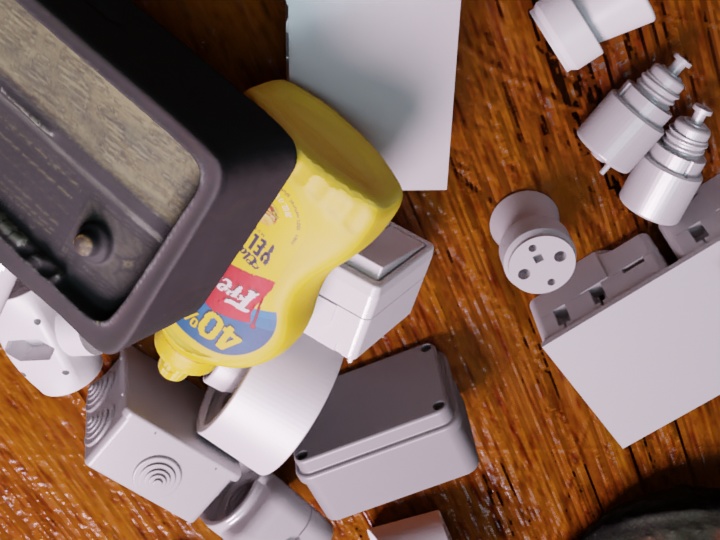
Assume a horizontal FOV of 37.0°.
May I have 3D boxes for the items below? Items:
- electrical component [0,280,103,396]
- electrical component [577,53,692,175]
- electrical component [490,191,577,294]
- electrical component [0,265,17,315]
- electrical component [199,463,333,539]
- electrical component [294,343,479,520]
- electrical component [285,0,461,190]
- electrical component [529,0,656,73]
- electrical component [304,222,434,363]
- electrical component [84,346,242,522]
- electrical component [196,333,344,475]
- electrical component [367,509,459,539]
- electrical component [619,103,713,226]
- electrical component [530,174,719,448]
[{"bbox_3d":[-0.181,0.035,0.670,0.079,0.043,0.077,-4,124,23],"label":"electrical component"},{"bbox_3d":[0.162,-0.092,0.628,0.040,0.040,0.078,30,114,-21],"label":"electrical component"},{"bbox_3d":[0.106,-0.017,0.661,0.045,0.055,0.045,-2,122,-3],"label":"electrical component"},{"bbox_3d":[-0.242,-0.031,0.612,0.113,0.078,0.057,24,120,-18],"label":"electrical component"},{"bbox_3d":[-0.069,0.166,0.734,0.053,0.095,0.059,-50,116,-11],"label":"electrical component"},{"bbox_3d":[0.014,0.106,0.716,0.113,0.078,0.057,-21,123,8],"label":"electrical component"},{"bbox_3d":[0.005,-0.123,0.584,0.089,0.061,0.150,-1,121,-4],"label":"electrical component"},{"bbox_3d":[0.128,-0.141,0.593,0.055,0.045,0.045,-32,119,15],"label":"electrical component"},{"bbox_3d":[0.000,0.000,0.645,0.062,0.096,0.061,29,120,17],"label":"electrical component"},{"bbox_3d":[-0.129,0.106,0.693,0.100,0.099,0.048,36,101,-24],"label":"electrical component"},{"bbox_3d":[-0.062,0.066,0.671,0.060,0.108,0.108,31,114,-14],"label":"electrical component"},{"bbox_3d":[0.050,0.226,0.784,0.064,0.099,0.099,-22,121,1],"label":"electrical component"},{"bbox_3d":[0.188,-0.063,0.648,0.040,0.040,0.078,15,119,-13],"label":"electrical component"},{"bbox_3d":[0.216,0.018,0.689,0.186,0.060,0.105,-33,118,15],"label":"electrical component"}]
